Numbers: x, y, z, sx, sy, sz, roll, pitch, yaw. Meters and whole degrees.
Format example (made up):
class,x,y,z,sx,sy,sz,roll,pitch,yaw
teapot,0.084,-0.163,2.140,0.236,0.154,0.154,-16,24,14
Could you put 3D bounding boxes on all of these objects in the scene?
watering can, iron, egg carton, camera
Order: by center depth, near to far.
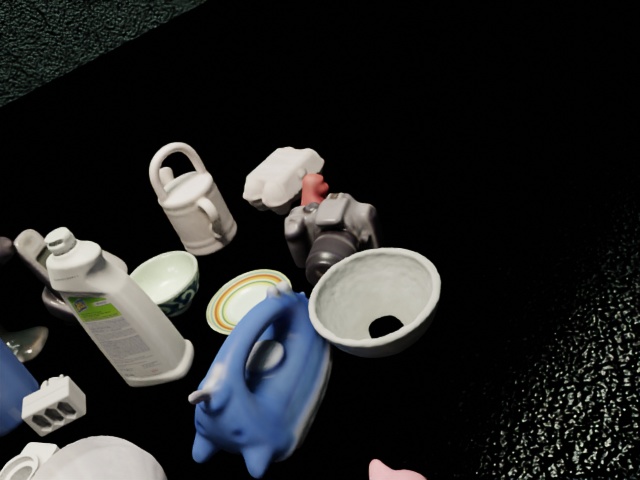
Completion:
class,x,y,z,sx,sy,sz,roll,pitch,yaw
iron,-0.063,0.133,0.672,0.118,0.142,0.258,1,42,28
camera,0.008,0.003,0.840,0.142,0.101,0.137,-3,40,23
watering can,-0.230,-0.077,0.982,0.172,0.194,0.101,5,44,32
egg carton,-0.065,-0.111,1.051,0.107,0.069,0.150,12,47,37

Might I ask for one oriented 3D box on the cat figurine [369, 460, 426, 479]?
class,x,y,z,sx,sy,sz,roll,pitch,yaw
cat figurine,0.074,0.251,0.471,0.067,0.118,0.127,-13,37,11

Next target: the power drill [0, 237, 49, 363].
class,x,y,z,sx,sy,sz,roll,pitch,yaw
power drill,-0.522,0.103,0.885,0.229,0.209,0.075,-17,36,6

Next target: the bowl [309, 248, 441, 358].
class,x,y,z,sx,sy,sz,roll,pitch,yaw
bowl,0.074,0.089,0.717,0.167,0.075,0.167,-14,37,11

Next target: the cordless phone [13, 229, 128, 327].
class,x,y,z,sx,sy,sz,roll,pitch,yaw
cordless phone,-0.405,0.038,0.930,0.094,0.185,0.147,-12,37,13

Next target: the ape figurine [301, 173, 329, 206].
class,x,y,z,sx,sy,sz,roll,pitch,yaw
ape figurine,-0.002,-0.069,0.945,0.076,0.092,0.077,-18,36,4

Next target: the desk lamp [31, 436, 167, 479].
class,x,y,z,sx,sy,sz,roll,pitch,yaw
desk lamp,-0.122,0.272,0.460,0.202,0.214,0.118,14,49,39
